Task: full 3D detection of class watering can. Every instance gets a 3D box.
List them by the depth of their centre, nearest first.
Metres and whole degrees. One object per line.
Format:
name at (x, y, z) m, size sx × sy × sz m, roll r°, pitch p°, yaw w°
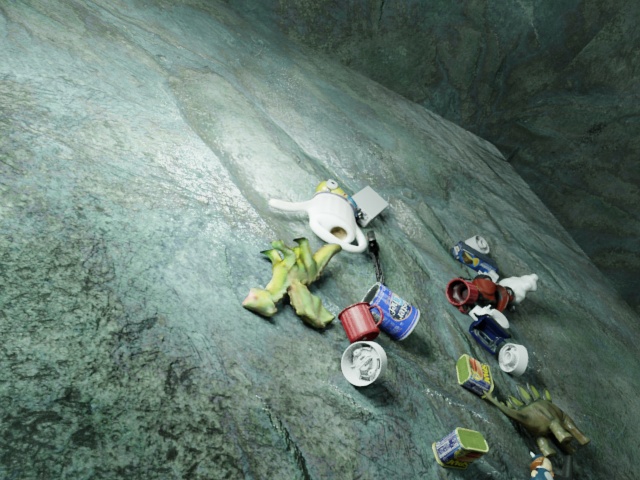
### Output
watering can at (0.005, -0.081, 1.607) m, size 0.345 × 0.102 × 0.229 m, roll 30°, pitch 30°, yaw -16°

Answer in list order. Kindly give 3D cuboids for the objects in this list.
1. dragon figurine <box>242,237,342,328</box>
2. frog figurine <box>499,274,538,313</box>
dragon figurine at (-0.036, 0.115, 1.339) m, size 0.411 × 0.120 × 0.246 m, roll -1°, pitch 65°, yaw -46°
frog figurine at (0.780, 0.186, 2.029) m, size 0.123 × 0.157 × 0.140 m, roll 38°, pitch 29°, yaw 2°
